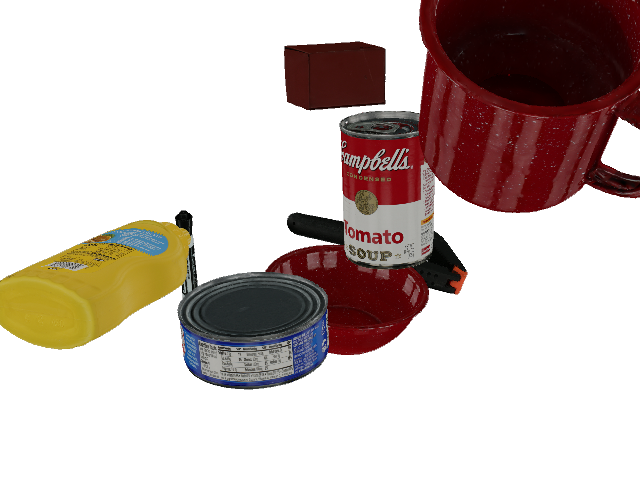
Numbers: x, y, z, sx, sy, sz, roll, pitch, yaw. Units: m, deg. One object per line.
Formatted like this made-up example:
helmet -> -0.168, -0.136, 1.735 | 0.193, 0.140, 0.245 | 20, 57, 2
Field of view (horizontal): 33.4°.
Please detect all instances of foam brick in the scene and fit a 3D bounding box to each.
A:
foam brick -> 0.013, -0.147, 0.950 | 0.078, 0.051, 0.053 | -7, 19, -23

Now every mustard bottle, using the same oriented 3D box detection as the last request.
mustard bottle -> -0.163, 0.025, 0.857 | 0.096, 0.058, 0.191 | 5, 20, 27

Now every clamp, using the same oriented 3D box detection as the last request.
clamp -> 0.074, 0.000, 1.252 | 0.210, 0.036, 0.164 | 38, 42, 26

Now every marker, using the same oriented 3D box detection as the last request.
marker -> -0.149, 0.020, 1.195 | 0.020, 0.121, 0.020 | -1, 32, 0

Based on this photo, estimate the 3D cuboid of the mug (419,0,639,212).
mug -> 0.093, -0.058, 0.438 | 0.117, 0.093, 0.081 | 34, -25, 18

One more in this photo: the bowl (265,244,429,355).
bowl -> 0.023, 0.065, 1.048 | 0.162, 0.055, 0.162 | 3, 28, -2

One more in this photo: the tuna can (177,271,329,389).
tuna can -> -0.037, 0.050, 0.611 | 0.086, 0.034, 0.086 | -3, 23, 1

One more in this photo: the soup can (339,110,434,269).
soup can -> 0.049, -0.038, 0.781 | 0.068, 0.102, 0.068 | -2, 21, 1
